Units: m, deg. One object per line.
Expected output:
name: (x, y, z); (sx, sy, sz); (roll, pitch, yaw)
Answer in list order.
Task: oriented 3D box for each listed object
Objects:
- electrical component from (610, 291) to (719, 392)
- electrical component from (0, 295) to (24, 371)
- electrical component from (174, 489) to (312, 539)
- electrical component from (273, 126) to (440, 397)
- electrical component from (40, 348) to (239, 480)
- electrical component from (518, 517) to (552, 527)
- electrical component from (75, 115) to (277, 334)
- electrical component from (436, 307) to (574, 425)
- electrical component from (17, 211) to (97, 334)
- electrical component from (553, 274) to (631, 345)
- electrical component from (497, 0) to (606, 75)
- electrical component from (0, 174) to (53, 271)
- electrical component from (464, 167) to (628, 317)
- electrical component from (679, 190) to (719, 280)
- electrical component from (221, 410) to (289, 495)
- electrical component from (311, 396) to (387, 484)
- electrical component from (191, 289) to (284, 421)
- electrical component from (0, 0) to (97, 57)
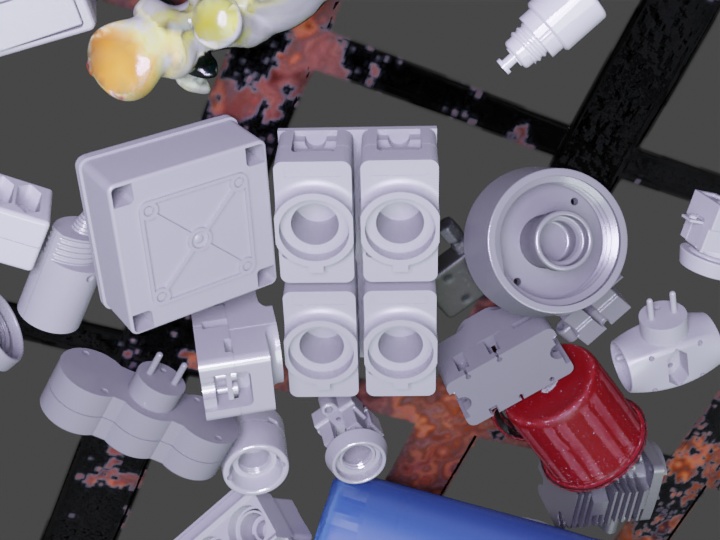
electrical component: (0.240, 0.051, 0.849); (0.077, 0.043, 0.079); (-18, 123, -3)
electrical component: (-0.263, 0.047, 0.716); (0.057, 0.058, 0.078); (-22, 123, 3)
electrical component: (-0.103, 0.232, 0.861); (0.121, 0.078, 0.063); (-42, 150, 13)
electrical component: (0.000, 0.000, 0.735); (0.105, 0.060, 0.186); (-1, 122, 2)
electrical component: (-0.148, 0.090, 0.764); (0.138, 0.052, 0.073); (26, 113, -15)
electrical component: (0.141, 0.269, 0.943); (0.108, 0.060, 0.108); (1, 104, 2)
electrical component: (-0.114, -0.030, 0.684); (0.109, 0.056, 0.108); (-21, 127, -28)
electrical component: (0.106, 0.066, 0.817); (0.089, 0.055, 0.050); (-30, 123, 6)
electrical component: (-0.193, -0.003, 0.711); (0.043, 0.043, 0.081); (18, 115, -23)
electrical component: (0.165, 0.019, 0.811); (0.066, 0.048, 0.055); (-44, 128, 15)
electrical component: (0.122, -0.157, 0.694); (0.078, 0.040, 0.040); (-41, 121, 13)
electrical component: (-0.249, -0.022, 0.683); (0.083, 0.047, 0.075); (18, 116, -23)
electrical component: (0.131, -0.020, 0.741); (0.108, 0.060, 0.108); (0, 91, -8)
electrical component: (0.270, -0.025, 0.808); (0.066, 0.048, 0.055); (8, 111, -18)
electrical component: (-0.082, 0.138, 0.822); (0.055, 0.047, 0.055); (-6, 122, -10)
electrical component: (-0.006, 0.131, 0.831); (0.048, 0.055, 0.066); (-36, 122, 9)
electrical component: (-0.085, 0.055, 0.745); (0.056, 0.089, 0.050); (-8, 123, -9)
electrical component: (-0.190, -0.161, 0.603); (0.096, 0.061, 0.061); (-17, 124, -3)
